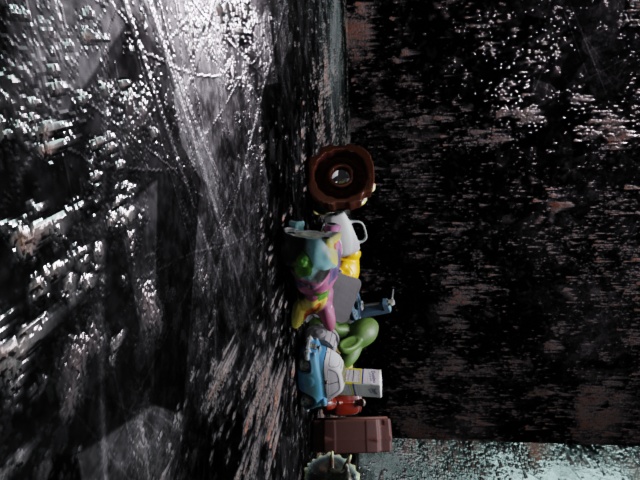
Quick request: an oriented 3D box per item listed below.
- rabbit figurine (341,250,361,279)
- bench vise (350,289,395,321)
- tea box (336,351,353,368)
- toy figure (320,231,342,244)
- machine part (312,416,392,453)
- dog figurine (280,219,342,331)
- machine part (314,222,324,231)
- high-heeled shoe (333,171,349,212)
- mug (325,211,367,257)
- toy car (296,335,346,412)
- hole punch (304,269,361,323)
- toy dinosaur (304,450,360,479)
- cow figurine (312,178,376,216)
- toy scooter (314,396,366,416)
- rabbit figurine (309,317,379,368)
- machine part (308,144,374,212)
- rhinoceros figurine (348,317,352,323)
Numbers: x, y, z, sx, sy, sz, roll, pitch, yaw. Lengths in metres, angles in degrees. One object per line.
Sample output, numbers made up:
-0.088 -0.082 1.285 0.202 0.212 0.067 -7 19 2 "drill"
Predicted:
0.028 0.094 1.454 0.173 0.122 0.162 11 87 -69 "rabbit figurine"
0.138 0.236 1.800 0.129 0.241 0.223 -78 151 -46 "bench vise"
0.036 0.336 1.439 0.169 0.098 0.068 75 15 -57 "tea box"
0.006 0.070 1.280 0.082 0.089 0.180 16 -79 54 "toy figure"
0.085 0.501 1.391 0.201 0.201 0.087 66 22 -72 "machine part"
-0.014 0.078 1.010 0.191 0.109 0.219 -70 161 -74 "dog figurine"
-0.003 -0.004 1.394 0.139 0.039 0.084 -40 134 -83 "machine part"
0.008 -0.104 1.503 0.248 0.145 0.086 -61 171 -10 "high-heeled shoe"
0.060 -0.021 1.355 0.081 0.110 0.107 -95 168 -74 "mug"
0.005 0.287 1.163 0.109 0.103 0.161 -78 167 -66 "toy car"
0.011 0.112 1.186 0.092 0.115 0.142 32 -80 58 "hole punch"
0.061 0.630 1.273 0.404 0.131 0.192 63 31 -48 "toy dinosaur"
0.062 -0.111 1.402 0.068 0.167 0.098 77 11 -82 "cow figurine"
0.053 0.422 1.414 0.183 0.135 0.075 62 26 -78 "toy scooter"
0.059 0.227 1.321 0.159 0.170 0.121 -83 169 -51 "rabbit figurine"
0.053 -0.155 1.340 0.056 0.179 0.179 76 15 -72 "machine part"
0.054 0.231 1.518 0.112 0.073 0.190 79 13 -63 "rhinoceros figurine"
